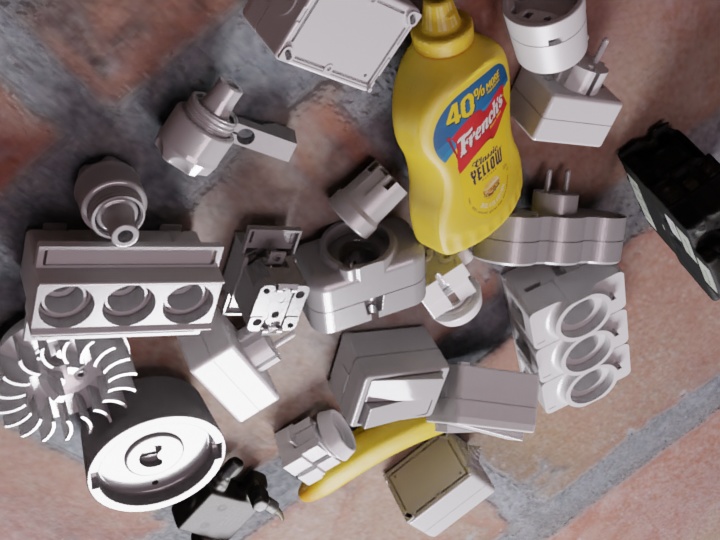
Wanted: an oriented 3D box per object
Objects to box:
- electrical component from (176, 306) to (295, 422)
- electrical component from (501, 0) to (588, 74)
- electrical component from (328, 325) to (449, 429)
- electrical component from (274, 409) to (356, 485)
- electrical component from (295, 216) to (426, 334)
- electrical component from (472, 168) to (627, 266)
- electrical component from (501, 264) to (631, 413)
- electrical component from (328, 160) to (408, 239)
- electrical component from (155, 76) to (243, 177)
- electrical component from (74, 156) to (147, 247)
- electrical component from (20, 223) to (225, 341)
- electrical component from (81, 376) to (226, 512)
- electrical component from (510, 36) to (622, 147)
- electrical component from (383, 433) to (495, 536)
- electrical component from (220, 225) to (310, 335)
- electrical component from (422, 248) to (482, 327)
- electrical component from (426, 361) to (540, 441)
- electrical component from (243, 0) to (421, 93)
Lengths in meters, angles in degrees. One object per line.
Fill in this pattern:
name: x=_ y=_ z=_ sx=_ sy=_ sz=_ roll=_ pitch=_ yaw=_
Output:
electrical component: x=-0.086 y=0.063 z=0.831 sx=0.076 sy=0.047 sz=0.083 roll=-32 pitch=137 yaw=1
electrical component: x=0.127 y=-0.167 z=0.731 sx=0.055 sy=0.055 sz=0.047 roll=-28 pitch=141 yaw=-3
electrical component: x=0.031 y=0.091 z=0.911 sx=0.096 sy=0.061 sz=0.061 roll=-4 pitch=131 yaw=-26
electrical component: x=-0.037 y=0.153 z=0.944 sx=0.055 sy=0.048 sz=0.066 roll=-31 pitch=138 yaw=12
electrical component: x=0.000 y=0.000 z=0.815 sx=0.095 sy=0.053 sz=0.059 roll=-18 pitch=136 yaw=-13
electrical component: x=0.155 y=-0.045 z=0.862 sx=0.138 sy=0.052 sz=0.073 roll=-1 pitch=103 yaw=-29
electrical component: x=0.189 y=0.054 z=0.963 sx=0.089 sy=0.061 sz=0.150 roll=-25 pitch=137 yaw=-6
electrical component: x=0.007 y=-0.052 z=0.782 sx=0.046 sy=0.040 sz=0.040 roll=-44 pitch=136 yaw=7
electrical component: x=-0.098 y=-0.093 z=0.683 sx=0.043 sy=0.043 sz=0.062 roll=21 pitch=116 yaw=-40
electrical component: x=-0.157 y=-0.040 z=0.685 sx=0.043 sy=0.062 sz=0.043 roll=-15 pitch=135 yaw=-16
electrical component: x=-0.162 y=0.006 z=0.724 sx=0.121 sy=0.063 sz=0.078 roll=-1 pitch=129 yaw=-28
electrical component: x=-0.165 y=0.130 z=0.840 sx=0.108 sy=0.060 sz=0.108 roll=-15 pitch=135 yaw=-16
electrical component: x=0.155 y=-0.135 z=0.779 sx=0.066 sy=0.047 sz=0.076 roll=1 pitch=129 yaw=-30
electrical component: x=0.084 y=0.204 z=1.044 sx=0.096 sy=0.061 sz=0.061 roll=-40 pitch=136 yaw=9
electrical component: x=-0.068 y=0.009 z=0.780 sx=0.042 sy=0.063 sz=0.081 roll=0 pitch=129 yaw=-30
electrical component: x=0.069 y=0.014 z=0.873 sx=0.066 sy=0.048 sz=0.055 roll=-34 pitch=129 yaw=4
electrical component: x=0.114 y=0.117 z=0.952 sx=0.096 sy=0.062 sz=0.061 roll=9 pitch=81 yaw=-22
electrical component: x=-0.015 y=-0.157 z=0.661 sx=0.096 sy=0.061 sz=0.061 roll=11 pitch=124 yaw=-45
